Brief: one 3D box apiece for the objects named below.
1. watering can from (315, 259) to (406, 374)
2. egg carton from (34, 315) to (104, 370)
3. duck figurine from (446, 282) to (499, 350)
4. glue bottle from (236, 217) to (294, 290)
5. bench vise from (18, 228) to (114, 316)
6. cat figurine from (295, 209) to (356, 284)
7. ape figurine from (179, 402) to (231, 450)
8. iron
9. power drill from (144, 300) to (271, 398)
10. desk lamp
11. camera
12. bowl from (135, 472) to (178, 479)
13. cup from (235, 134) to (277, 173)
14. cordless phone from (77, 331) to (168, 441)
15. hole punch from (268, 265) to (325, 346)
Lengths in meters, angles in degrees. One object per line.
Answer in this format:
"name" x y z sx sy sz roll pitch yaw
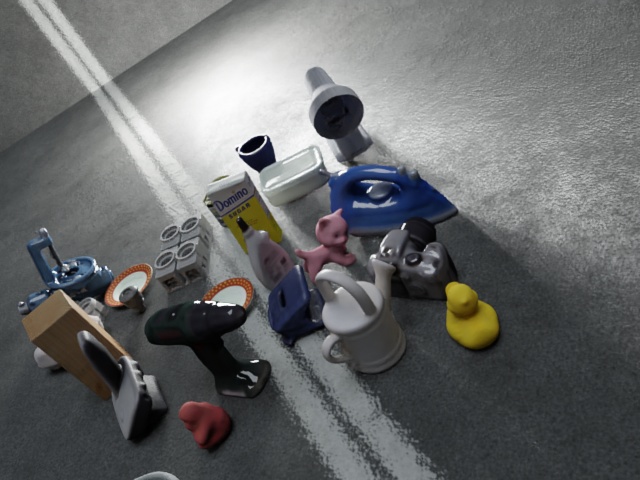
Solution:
"watering can" 0.057 0.106 0.883 0.100 0.195 0.173 -5 44 30
"egg carton" -0.549 0.226 1.256 0.150 0.070 0.107 -19 39 14
"duck figurine" 0.221 0.107 0.862 0.077 0.086 0.104 -28 37 3
"glue bottle" -0.115 0.018 1.115 0.037 0.174 0.078 15 57 43
"bench vise" -0.619 0.090 1.330 0.121 0.220 0.208 16 57 44
"cat figurine" 0.010 0.004 1.093 0.128 0.118 0.067 -35 38 -6
"ape figurine" -0.193 0.291 0.925 0.076 0.092 0.077 -20 39 14
"iron" 0.125 -0.095 1.108 0.257 0.142 0.119 -4 45 31
"power drill" -0.172 0.174 0.947 0.228 0.209 0.076 -4 45 31
"desk lamp" 0.036 -0.286 1.324 0.118 0.214 0.203 -28 37 3
"camera" 0.164 0.020 0.986 0.142 0.101 0.137 3 48 36
"bowl" -0.243 0.428 0.818 0.167 0.075 0.167 -18 39 16
"cup" -0.159 -0.207 1.462 0.117 0.095 0.092 6 51 38
"cordless phone" -0.364 0.250 1.009 0.094 0.185 0.147 -40 38 -12
"hole punch" -0.050 0.116 1.029 0.101 0.091 0.108 -27 38 5
